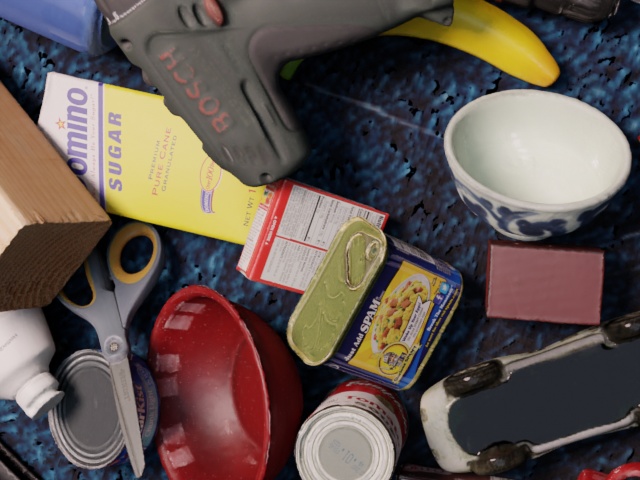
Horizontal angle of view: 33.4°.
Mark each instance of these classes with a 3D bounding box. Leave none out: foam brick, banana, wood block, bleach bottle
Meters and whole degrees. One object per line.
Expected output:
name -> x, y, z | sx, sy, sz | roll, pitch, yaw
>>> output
foam brick -> 0.153, 0.028, 0.732 | 0.078, 0.053, 0.051 | 4, 93, 8
banana -> 0.069, -0.146, 0.748 | 0.198, 0.037, 0.070 | 3, 112, 10
wood block -> -0.252, -0.054, 0.740 | 0.206, 0.090, 0.090 | 49, 113, 18
bleach bottle -> -0.284, 0.036, 0.778 | 0.102, 0.068, 0.251 | -45, 79, 4

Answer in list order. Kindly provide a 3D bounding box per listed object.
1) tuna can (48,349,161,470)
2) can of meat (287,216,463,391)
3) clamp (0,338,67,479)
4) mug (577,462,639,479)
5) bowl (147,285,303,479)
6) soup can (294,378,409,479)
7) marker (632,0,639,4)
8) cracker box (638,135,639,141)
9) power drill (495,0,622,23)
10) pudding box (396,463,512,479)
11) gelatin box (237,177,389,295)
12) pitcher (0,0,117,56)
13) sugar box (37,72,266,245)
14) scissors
tuna can -> -0.157, 0.122, 0.777 | 0.086, 0.033, 0.086 | -2, 86, 35
can of meat -> 0.040, 0.046, 0.729 | 0.083, 0.058, 0.102 | 24, 98, -35
clamp -> -0.274, 0.113, 0.809 | 0.171, 0.039, 0.120 | 19, 85, 4
mug -> 0.206, 0.194, 0.708 | 0.081, 0.093, 0.117 | 17, 125, 12
bowl -> -0.060, 0.110, 0.743 | 0.162, 0.055, 0.162 | 7, 99, 52
soup can -> 0.023, 0.136, 0.731 | 0.068, 0.102, 0.068 | 0, 92, 9
marker -> 0.238, -0.220, 0.724 | 0.020, 0.020, 0.121 | 17, 95, 7
cracker box -> 0.335, -0.021, 0.693 | 0.164, 0.072, 0.214 | -31, 87, 8
power drill -> 0.141, -0.255, 0.718 | 0.184, 0.057, 0.188 | 22, 96, 7
pudding box -> 0.106, 0.213, 0.755 | 0.113, 0.039, 0.090 | 7, 95, 10
gelatin box -> -0.005, 0.001, 0.747 | 0.089, 0.030, 0.073 | 17, 96, -28
pitcher -> -0.234, -0.235, 0.739 | 0.243, 0.149, 0.145 | 27, 78, 3
sugar box -> -0.118, -0.059, 0.773 | 0.176, 0.048, 0.093 | 12, 95, 7
scissors -> -0.129, 0.062, 0.751 | 0.096, 0.016, 0.202 | -33, 58, -6
